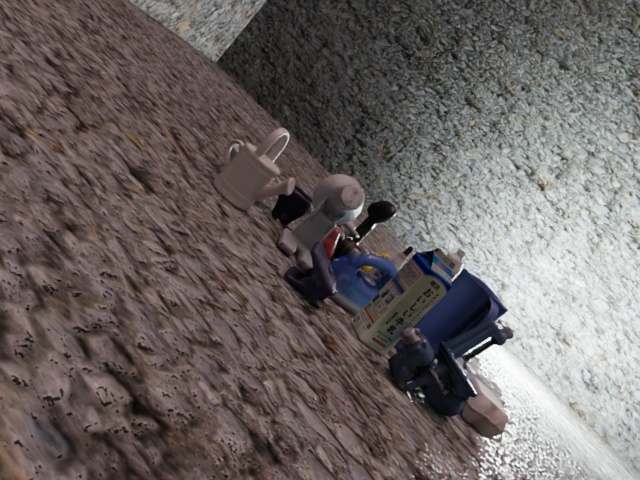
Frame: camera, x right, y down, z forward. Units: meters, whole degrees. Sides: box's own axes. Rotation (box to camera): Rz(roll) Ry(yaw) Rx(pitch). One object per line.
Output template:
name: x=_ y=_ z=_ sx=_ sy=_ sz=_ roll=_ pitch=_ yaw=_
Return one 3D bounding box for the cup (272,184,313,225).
cup: x=-0.079 y=-0.086 z=1.420 sx=0.091 sy=0.095 sz=0.118 roll=47 pitch=11 yaw=19

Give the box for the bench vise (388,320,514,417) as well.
bench vise: x=0.254 y=0.221 z=1.083 sx=0.208 sy=0.219 sz=0.121 roll=35 pitch=13 yaw=-39

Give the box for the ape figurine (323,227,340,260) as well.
ape figurine: x=0.013 y=0.005 z=1.408 sx=0.076 sy=0.092 sz=0.078 roll=50 pitch=12 yaw=33

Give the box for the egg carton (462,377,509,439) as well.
egg carton: x=0.362 y=0.376 z=1.291 sx=0.107 sy=0.069 sz=0.150 roll=43 pitch=10 yaw=-2

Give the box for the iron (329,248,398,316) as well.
iron: x=0.097 y=0.084 z=1.266 sx=0.259 sy=0.141 sz=0.118 roll=34 pitch=13 yaw=-41

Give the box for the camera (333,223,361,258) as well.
camera: x=0.061 y=0.013 z=1.536 sx=0.136 sy=0.100 sz=0.143 roll=46 pitch=11 yaw=18

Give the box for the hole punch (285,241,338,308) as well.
hole punch: x=-0.001 y=0.065 z=1.113 sx=0.101 sy=0.091 sz=0.109 roll=43 pitch=10 yaw=-2

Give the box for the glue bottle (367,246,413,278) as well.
glue bottle: x=0.185 y=0.080 z=1.533 sx=0.078 sy=0.173 sz=0.037 roll=47 pitch=11 yaw=21

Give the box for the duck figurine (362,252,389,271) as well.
duck figurine: x=0.192 y=0.083 z=1.790 sx=0.105 sy=0.086 sz=0.077 roll=41 pitch=10 yaw=-9

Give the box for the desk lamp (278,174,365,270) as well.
desk lamp: x=0.016 y=-0.050 z=1.300 sx=0.118 sy=0.213 sz=0.203 roll=41 pitch=10 yaw=-10

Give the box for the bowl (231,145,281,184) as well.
bowl: x=-0.178 y=-0.165 z=1.419 sx=0.168 sy=0.074 sz=0.167 roll=42 pitch=10 yaw=-9

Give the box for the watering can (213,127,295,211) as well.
watering can: x=-0.129 y=-0.160 z=1.249 sx=0.173 sy=0.194 sz=0.101 roll=41 pitch=10 yaw=-11

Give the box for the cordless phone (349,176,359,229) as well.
cordless phone: x=0.073 y=-0.102 z=1.812 sx=0.147 sy=0.185 sz=0.094 roll=46 pitch=10 yaw=15

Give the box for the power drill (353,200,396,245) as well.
power drill: x=0.159 y=-0.045 z=1.845 sx=0.076 sy=0.208 sz=0.229 roll=41 pitch=10 yaw=-9
